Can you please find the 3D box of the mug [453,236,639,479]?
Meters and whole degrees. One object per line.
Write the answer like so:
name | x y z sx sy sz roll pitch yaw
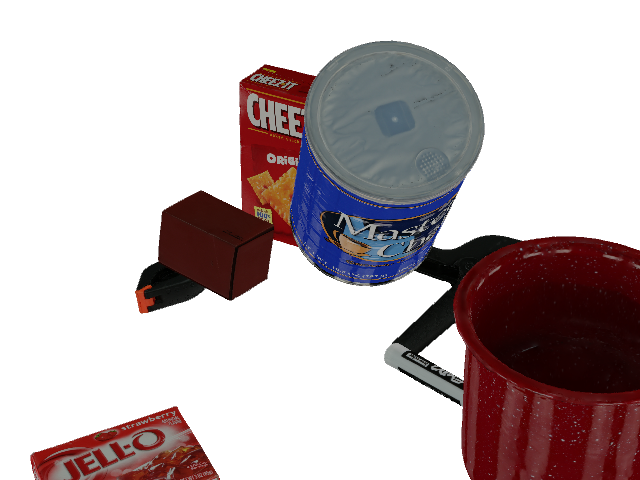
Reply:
mug | 0.108 0.059 0.409 0.117 0.081 0.093 7 38 13

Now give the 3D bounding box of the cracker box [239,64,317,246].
cracker box | -0.017 -0.094 1.326 0.164 0.214 0.072 17 36 24

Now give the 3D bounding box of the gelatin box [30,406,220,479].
gelatin box | -0.107 0.132 0.586 0.089 0.030 0.073 -15 28 -20

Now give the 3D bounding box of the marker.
marker | 0.096 0.109 0.802 0.020 0.020 0.121 0 19 -44

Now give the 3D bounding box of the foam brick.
foam brick | -0.085 0.003 0.860 0.078 0.051 0.052 26 34 26

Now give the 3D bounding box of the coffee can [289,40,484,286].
coffee can | 0.036 -0.043 0.663 0.102 0.103 0.140 0 -22 -5

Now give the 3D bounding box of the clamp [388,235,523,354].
clamp | 0.136 0.045 0.999 0.210 0.164 0.036 -2 -44 -6

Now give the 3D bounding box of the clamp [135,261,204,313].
clamp | -0.137 0.031 1.208 0.120 0.039 0.171 -1 29 31
